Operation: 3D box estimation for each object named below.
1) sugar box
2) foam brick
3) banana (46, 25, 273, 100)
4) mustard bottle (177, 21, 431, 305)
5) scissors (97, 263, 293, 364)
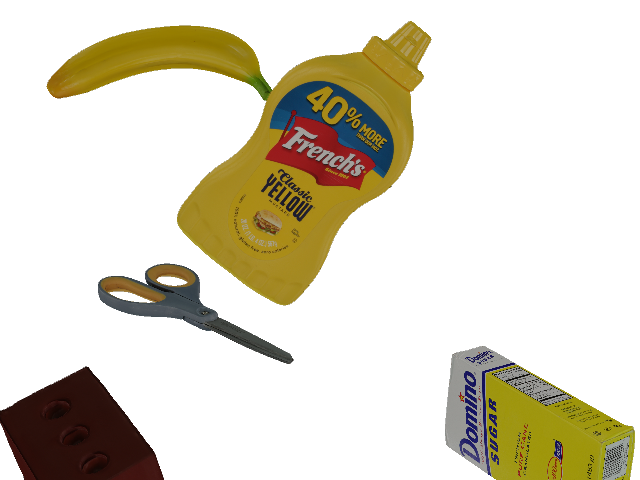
[{"bbox_3d":[0.175,0.163,0.883,0.048,0.093,0.176,-11,22,-34],"label":"sugar box"},{"bbox_3d":[-0.116,0.112,0.527,0.052,0.051,0.078,-27,42,-24],"label":"foam brick"},{"bbox_3d":[-0.140,-0.159,0.943,0.197,0.069,0.037,-1,-33,-4],"label":"banana"},{"bbox_3d":[0.002,-0.057,0.673,0.096,0.192,0.058,39,12,-6],"label":"mustard bottle"},{"bbox_3d":[-0.093,0.056,0.900,0.202,0.016,0.096,14,26,22],"label":"scissors"}]
